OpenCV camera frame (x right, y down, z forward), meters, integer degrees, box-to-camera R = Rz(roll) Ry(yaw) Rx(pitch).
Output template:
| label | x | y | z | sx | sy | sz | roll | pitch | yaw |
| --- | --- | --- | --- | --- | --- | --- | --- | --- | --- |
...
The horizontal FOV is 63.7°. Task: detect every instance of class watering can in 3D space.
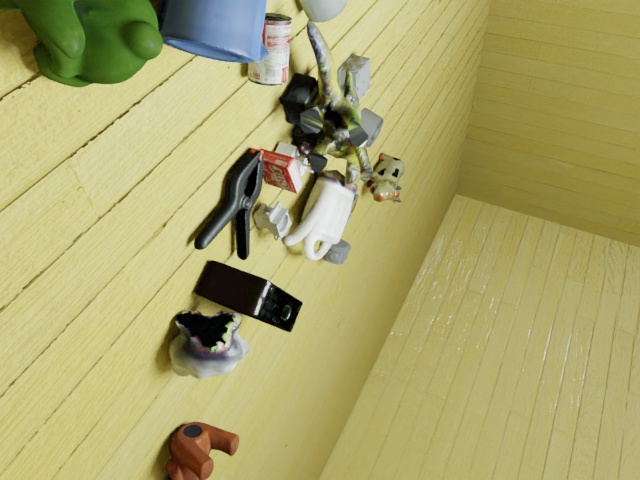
| label | x | y | z | sx | sy | sz | roll | pitch | yaw |
| --- | --- | --- | --- | --- | --- | --- | --- | --- | --- |
| watering can | 0.004 | -0.061 | 1.206 | 0.346 | 0.104 | 0.225 | 24 | 84 | -76 |

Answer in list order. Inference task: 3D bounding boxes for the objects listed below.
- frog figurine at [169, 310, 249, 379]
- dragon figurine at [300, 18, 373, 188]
| label | x | y | z | sx | sy | sz | roll | pitch | yaw |
| --- | --- | --- | --- | --- | --- | --- | --- | --- | --- |
| frog figurine | -0.199 | 0.207 | 0.925 | 0.138 | 0.125 | 0.155 | -15 | 139 | -27 |
| dragon figurine | 0.040 | -0.268 | 1.051 | 0.248 | 0.122 | 0.401 | -79 | 162 | -54 |
